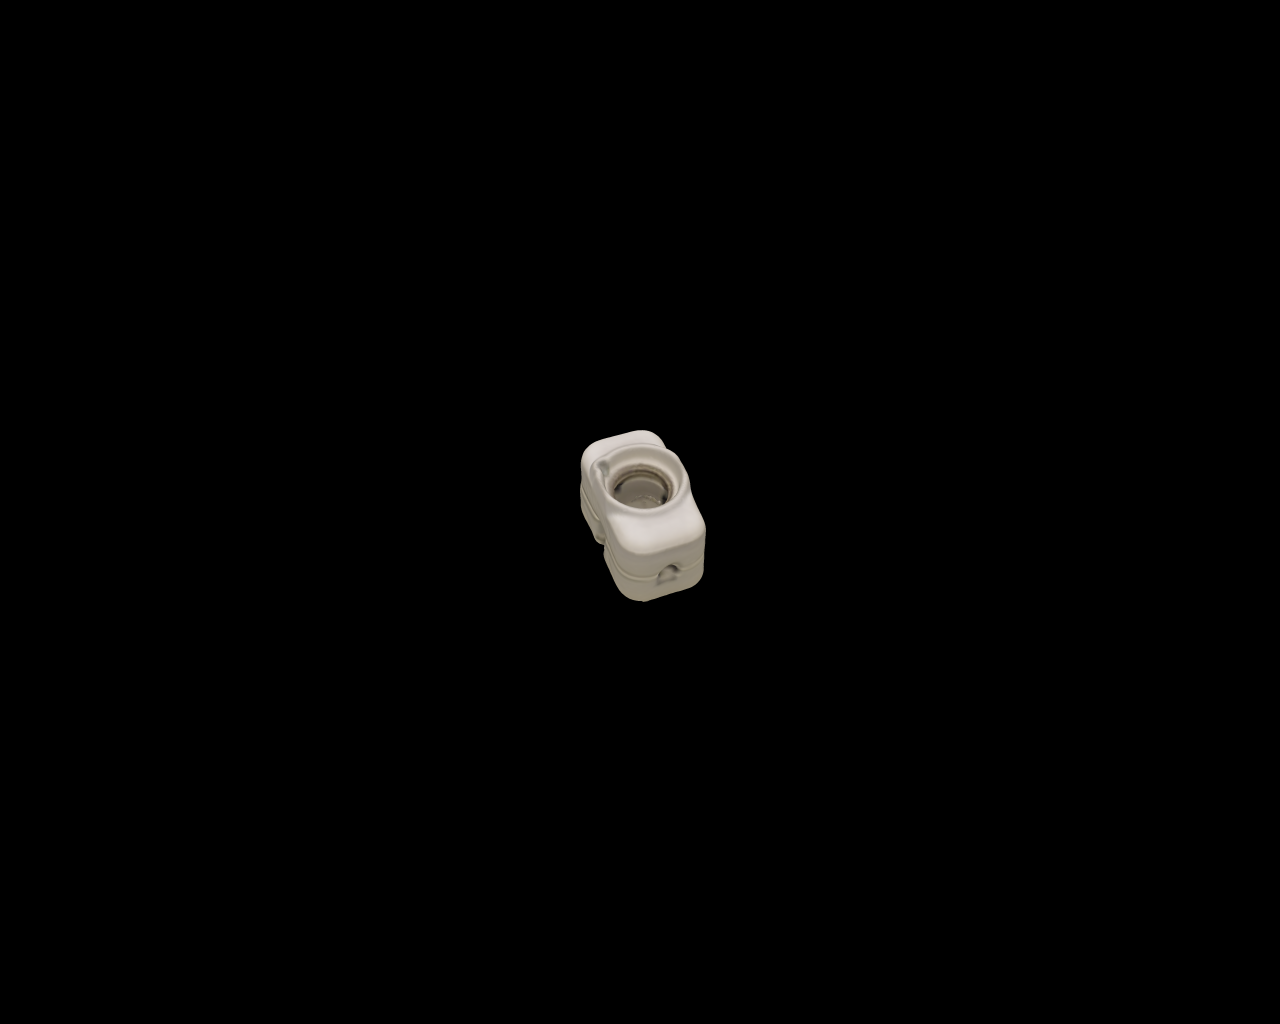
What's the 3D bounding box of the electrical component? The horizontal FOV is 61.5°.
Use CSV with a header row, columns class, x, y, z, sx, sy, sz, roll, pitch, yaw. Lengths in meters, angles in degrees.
class,x,y,z,sx,sy,sz,roll,pitch,yaw
electrical component,0.001,-0.003,0.650,0.054,0.095,0.059,-16,-39,-13
